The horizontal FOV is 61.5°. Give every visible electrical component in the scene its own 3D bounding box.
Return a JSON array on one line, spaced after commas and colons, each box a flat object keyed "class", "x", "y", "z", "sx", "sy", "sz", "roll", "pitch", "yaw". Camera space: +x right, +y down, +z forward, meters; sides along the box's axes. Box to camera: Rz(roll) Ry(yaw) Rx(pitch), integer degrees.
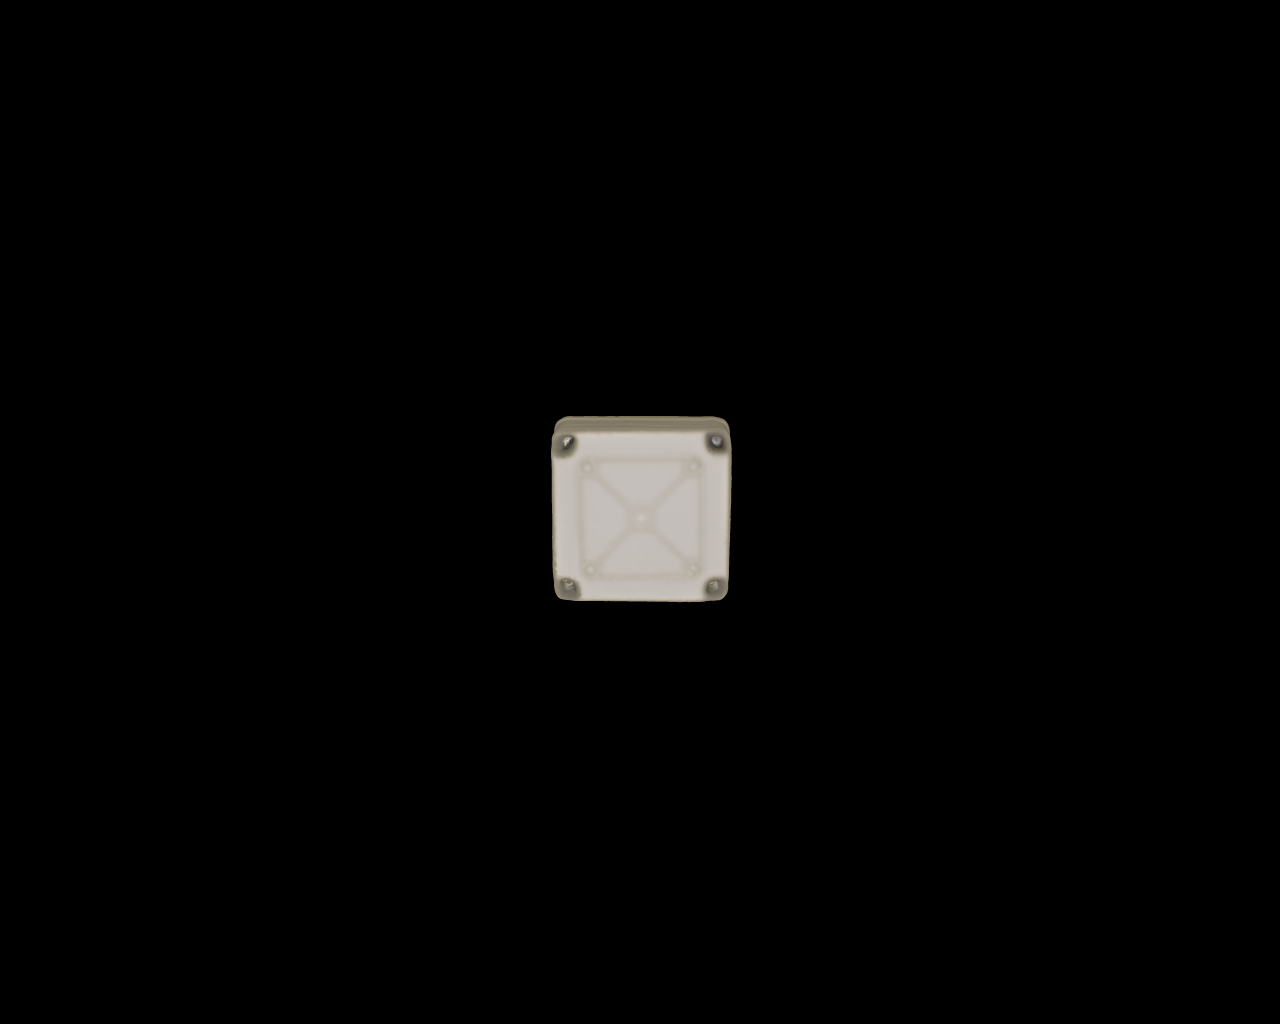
[{"class": "electrical component", "x": 0.001, "y": -0.003, "z": 0.650, "sx": 0.109, "sy": 0.108, "sz": 0.056, "roll": 0, "pitch": 13, "yaw": 0}]
